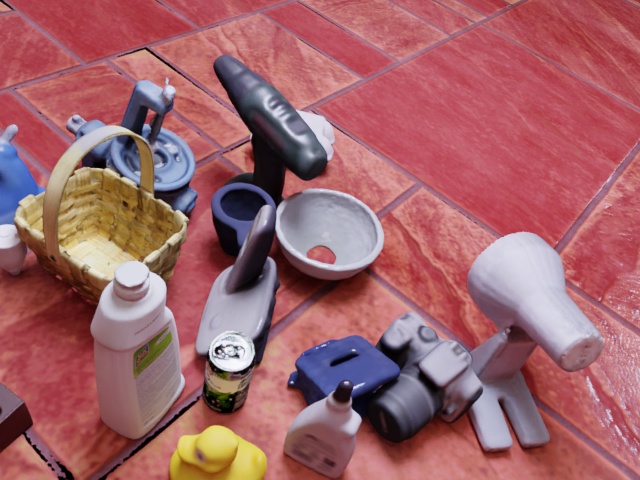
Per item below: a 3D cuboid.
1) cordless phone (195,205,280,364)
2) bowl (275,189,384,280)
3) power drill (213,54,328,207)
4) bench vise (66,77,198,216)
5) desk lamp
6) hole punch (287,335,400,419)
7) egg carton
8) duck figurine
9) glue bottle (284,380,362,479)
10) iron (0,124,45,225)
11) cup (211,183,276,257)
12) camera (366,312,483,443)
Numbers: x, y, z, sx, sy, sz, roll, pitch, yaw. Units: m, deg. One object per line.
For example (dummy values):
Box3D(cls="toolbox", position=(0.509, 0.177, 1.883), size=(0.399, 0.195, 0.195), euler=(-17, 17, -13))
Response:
Box3D(cls="cordless phone", position=(-0.094, 0.056, 0.710), size=(0.094, 0.185, 0.147), euler=(10, 46, -7))
Box3D(cls="bowl", position=(0.008, 0.003, 0.866), size=(0.167, 0.075, 0.167), euler=(9, 46, -9))
Box3D(cls="power drill", position=(-0.091, -0.142, 0.878), size=(0.229, 0.208, 0.076), euler=(40, 50, 20))
Box3D(cls="bench vise", position=(-0.272, -0.139, 0.813), size=(0.207, 0.220, 0.121), euler=(11, 46, -6))
Box3D(cls="desk lamp", position=(0.258, 0.127, 0.728), size=(0.118, 0.213, 0.203), euler=(-1, 48, -17))
Box3D(cls="hole punch", position=(0.028, 0.166, 0.709), size=(0.109, 0.091, 0.101), euler=(-17, 55, -29))
Box3D(cls="egg carton", position=(-0.048, -0.182, 1.025), size=(0.150, 0.069, 0.107), euler=(12, 46, -6))
Box3D(cls="duck figurine", position=(-0.106, 0.231, 0.612), size=(0.104, 0.086, 0.077), euler=(8, 46, -9))
Box3D(cls="glue bottle", position=(0.011, 0.198, 0.617), size=(0.078, 0.173, 0.037), euler=(26, 46, 9))
Box3D(cls="iron", position=(-0.481, -0.050, 0.723), size=(0.118, 0.141, 0.259), euler=(37, 49, 18))
Box3D(cls="cup", position=(-0.114, -0.011, 0.829), size=(0.092, 0.095, 0.117), euler=(3, 47, -14))
Box3D(cls="camera", position=(0.116, 0.175, 0.720), size=(0.137, 0.101, 0.143), euler=(-28, 61, -35))
